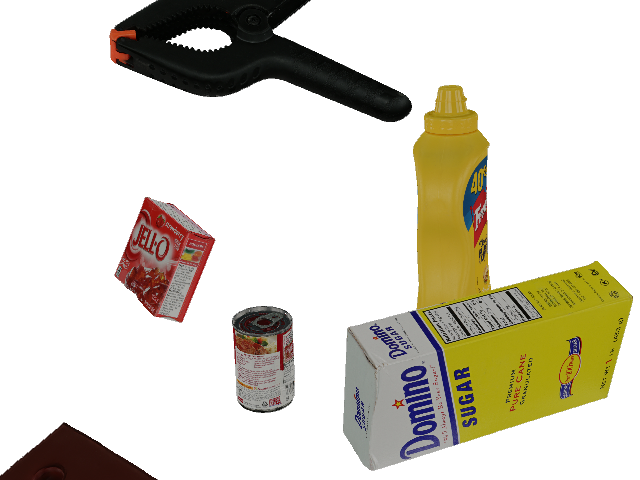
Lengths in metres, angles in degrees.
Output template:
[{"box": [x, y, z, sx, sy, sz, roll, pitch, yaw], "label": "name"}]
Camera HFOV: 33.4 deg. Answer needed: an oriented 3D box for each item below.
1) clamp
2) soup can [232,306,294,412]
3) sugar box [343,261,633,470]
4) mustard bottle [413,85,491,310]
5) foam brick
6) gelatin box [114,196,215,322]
[{"box": [-0.042, -0.139, 0.762, 0.209, 0.164, 0.036, -13, -27, -15], "label": "clamp"}, {"box": [-0.064, 0.134, 1.208, 0.068, 0.102, 0.068, -1, 24, 0], "label": "soup can"}, {"box": [0.102, 0.078, 0.663, 0.176, 0.093, 0.048, -16, 41, -19], "label": "sugar box"}, {"box": [0.104, -0.026, 0.838, 0.058, 0.192, 0.096, 3, 19, 21], "label": "mustard bottle"}, {"box": [-0.096, 0.126, 0.450, 0.078, 0.051, 0.052, 23, 45, 29], "label": "foam brick"}, {"box": [-0.127, 0.014, 0.855, 0.030, 0.073, 0.089, 16, 11, -37], "label": "gelatin box"}]
